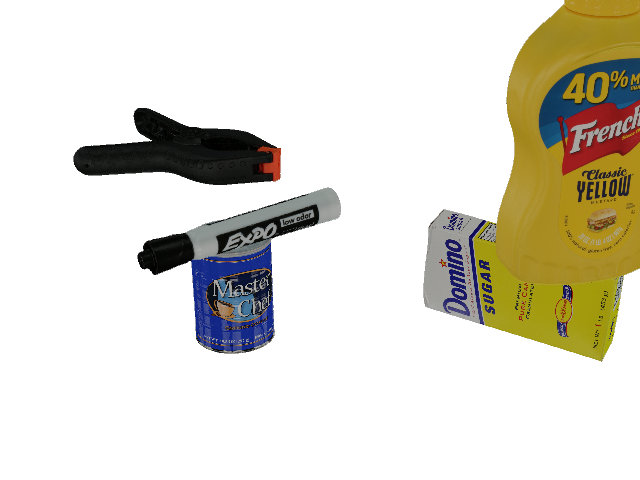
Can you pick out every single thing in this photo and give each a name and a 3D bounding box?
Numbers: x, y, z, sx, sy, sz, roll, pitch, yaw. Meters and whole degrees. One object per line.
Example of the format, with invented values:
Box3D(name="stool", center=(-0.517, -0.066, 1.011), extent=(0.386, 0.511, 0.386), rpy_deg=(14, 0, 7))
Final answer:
Box3D(name="marker", center=(-0.044, -0.006, 0.592), extent=(0.120, 0.020, 0.020), rpy_deg=(-18, 8, -26))
Box3D(name="coffee can", center=(-0.111, 0.057, 1.347), extent=(0.103, 0.140, 0.103), rpy_deg=(-1, 24, 0))
Box3D(name="mustard bottle", center=(0.152, -0.070, 0.602), extent=(0.096, 0.192, 0.058), rpy_deg=(-7, 28, -11))
Box3D(name="sugar box", center=(0.182, 0.039, 0.975), extent=(0.176, 0.093, 0.048), rpy_deg=(14, 34, 22))
Box3D(name="clamp", center=(-0.120, -0.073, 0.910), extent=(0.172, 0.039, 0.120), rpy_deg=(12, 35, 26))
